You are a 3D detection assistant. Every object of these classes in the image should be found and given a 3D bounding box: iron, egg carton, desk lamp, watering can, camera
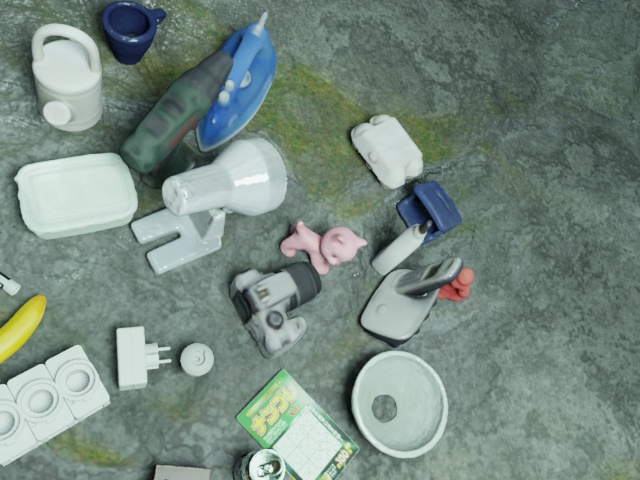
[{"bbox_3d":[-0.152,-0.289,1.033,0.119,0.141,0.258,24,62,-10],"label":"iron"},{"bbox_3d":[0.131,-0.175,1.134,0.107,0.069,0.150,-32,82,-29],"label":"egg carton"},{"bbox_3d":[-0.171,-0.055,0.883,0.204,0.213,0.118,-27,79,-28],"label":"desk lamp"},{"bbox_3d":[-0.392,-0.256,0.896,0.101,0.193,0.173,-14,73,-25],"label":"watering can"},{"bbox_3d":[-0.056,0.097,0.926,0.137,0.100,0.143,-25,78,-28],"label":"camera"}]

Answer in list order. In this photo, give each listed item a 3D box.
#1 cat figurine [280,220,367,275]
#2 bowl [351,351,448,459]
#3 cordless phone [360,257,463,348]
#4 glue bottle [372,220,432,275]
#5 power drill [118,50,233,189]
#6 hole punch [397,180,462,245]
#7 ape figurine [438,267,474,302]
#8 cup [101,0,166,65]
[{"bbox_3d":[0.009,0.004,0.982,0.128,0.117,0.067,27,61,-8],"label":"cat figurine"},{"bbox_3d":[0.119,0.269,0.933,0.168,0.074,0.167,8,65,-18],"label":"bowl"},{"bbox_3d":[0.158,0.097,0.959,0.094,0.184,0.148,36,60,-3],"label":"cordless phone"},{"bbox_3d":[0.152,0.004,1.005,0.037,0.173,0.078,44,60,2],"label":"glue bottle"},{"bbox_3d":[-0.230,-0.176,0.916,0.075,0.208,0.230,35,60,-3],"label":"power drill"},{"bbox_3d":[0.220,-0.063,1.107,0.101,0.091,0.108,-27,79,-28],"label":"hole punch"},{"bbox_3d":[0.249,0.076,1.057,0.078,0.092,0.076,45,60,2],"label":"ape figurine"},{"bbox_3d":[-0.331,-0.367,1.025,0.118,0.094,0.091,-36,83,-29],"label":"cup"}]
